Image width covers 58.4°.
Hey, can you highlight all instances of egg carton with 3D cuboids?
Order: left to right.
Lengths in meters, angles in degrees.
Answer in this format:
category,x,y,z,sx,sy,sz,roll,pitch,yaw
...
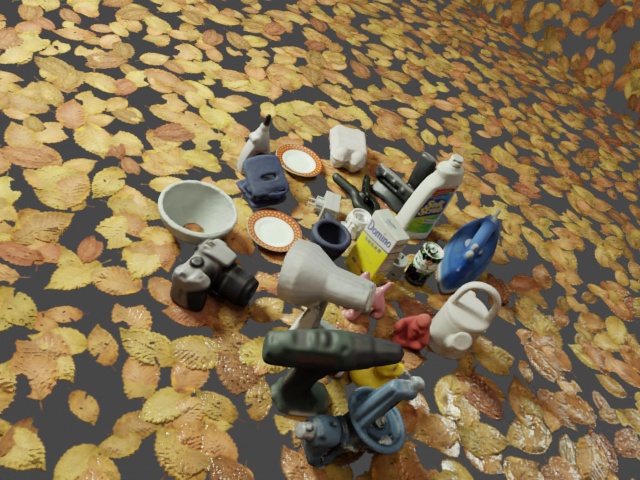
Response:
category,x,y,z,sx,sy,sz,roll,pitch,yaw
egg carton,0.077,-0.257,1.598,0.107,0.069,0.150,12,44,-15

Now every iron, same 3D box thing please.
category,x,y,z,sx,sy,sz,roll,pitch,yaw
iron,0.377,0.023,1.416,0.118,0.141,0.259,35,43,10

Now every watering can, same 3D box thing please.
category,x,y,z,sx,sy,sz,roll,pitch,yaw
watering can,0.306,0.166,1.200,0.101,0.194,0.173,14,44,-13

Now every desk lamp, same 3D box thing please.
category,x,y,z,sx,sy,sz,roll,pitch,yaw
desk lamp,0.006,0.122,1.082,0.203,0.213,0.118,31,42,5

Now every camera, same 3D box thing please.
category,x,y,z,sx,sy,sz,roll,pitch,yaw
camera,-0.195,0.074,1.114,0.136,0.100,0.143,33,43,7

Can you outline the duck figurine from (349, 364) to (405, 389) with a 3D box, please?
category,x,y,z,sx,sy,sz,roll,pitch,yaw
duck figurine,0.114,0.247,1.106,0.104,0.086,0.077,19,43,-8

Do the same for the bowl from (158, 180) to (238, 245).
category,x,y,z,sx,sy,sz,roll,pitch,yaw
bowl,-0.264,-0.045,1.217,0.168,0.074,0.167,14,44,-13

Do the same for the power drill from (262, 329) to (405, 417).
category,x,y,z,sx,sy,sz,roll,pitch,yaw
power drill,0.003,0.223,0.984,0.230,0.208,0.075,12,44,-15

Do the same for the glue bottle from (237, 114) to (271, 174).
category,x,y,z,sx,sy,sz,roll,pitch,yaw
glue bottle,-0.147,-0.235,1.388,0.078,0.173,0.037,-16,57,-37

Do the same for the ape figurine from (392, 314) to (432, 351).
category,x,y,z,sx,sy,sz,roll,pitch,yaw
ape figurine,0.203,0.187,1.204,0.076,0.092,0.077,-20,59,-39

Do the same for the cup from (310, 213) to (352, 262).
category,x,y,z,sx,sy,sz,roll,pitch,yaw
cup,0.012,0.005,1.289,0.092,0.095,0.117,8,45,-19

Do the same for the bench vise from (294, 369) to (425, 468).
category,x,y,z,sx,sy,sz,roll,pitch,yaw
bench vise,0.073,0.300,0.934,0.208,0.219,0.121,-15,56,-36

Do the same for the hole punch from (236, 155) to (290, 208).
category,x,y,z,sx,sy,sz,roll,pitch,yaw
hole punch,-0.129,-0.141,1.366,0.109,0.091,0.101,-16,57,-37

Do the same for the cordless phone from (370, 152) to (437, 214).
category,x,y,z,sx,sy,sz,roll,pitch,yaw
cordless phone,0.226,-0.176,1.506,0.147,0.185,0.094,41,44,16

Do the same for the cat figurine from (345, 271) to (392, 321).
category,x,y,z,sx,sy,sz,roll,pitch,yaw
cat figurine,0.094,0.112,1.206,0.128,0.117,0.067,-3,50,-29
